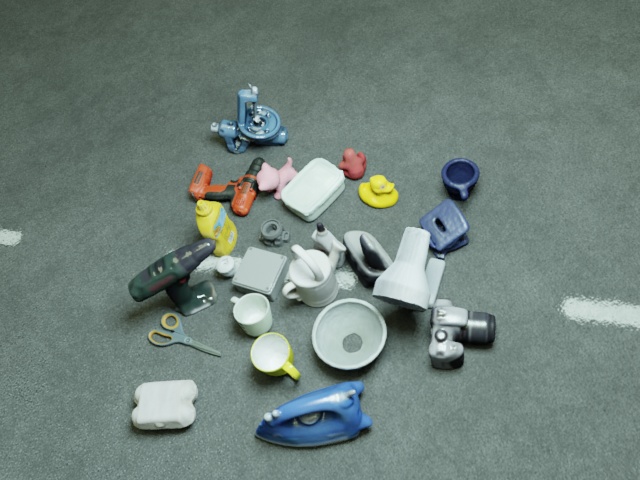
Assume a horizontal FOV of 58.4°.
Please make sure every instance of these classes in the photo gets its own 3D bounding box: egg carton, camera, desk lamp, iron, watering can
[{"bbox_3d":[-0.349,0.373,1.290,0.150,0.069,0.107,-7,59,8],"label":"egg carton"},{"bbox_3d":[0.307,0.199,1.237,0.136,0.101,0.143,3,61,13],"label":"camera"},{"bbox_3d":[0.200,0.079,1.264,0.117,0.214,0.203,12,63,19],"label":"desk lamp"},{"bbox_3d":[-0.029,0.361,1.188,0.258,0.142,0.118,-15,58,3],"label":"iron"},{"bbox_3d":[-0.016,0.067,1.328,0.100,0.194,0.173,22,67,23],"label":"watering can"}]

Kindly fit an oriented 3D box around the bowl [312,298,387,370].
[{"bbox_3d":[0.070,0.221,1.289,0.167,0.075,0.167,-5,59,9],"label":"bowl"}]

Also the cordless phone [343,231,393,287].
[{"bbox_3d":[0.108,0.015,1.338,0.094,0.185,0.147,-32,59,-7],"label":"cordless phone"}]

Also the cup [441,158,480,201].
[{"bbox_3d":[0.351,-0.132,1.427,0.091,0.095,0.117,-8,59,7],"label":"cup"}]

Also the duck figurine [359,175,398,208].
[{"bbox_3d":[0.148,-0.134,1.476,0.104,0.086,0.077,14,64,19],"label":"duck figurine"}]

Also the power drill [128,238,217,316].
[{"bbox_3d":[-0.325,0.095,1.367,0.229,0.209,0.075,-26,58,-4],"label":"power drill"}]

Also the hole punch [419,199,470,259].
[{"bbox_3d":[0.298,-0.027,1.379,0.101,0.091,0.108,-25,58,-4],"label":"hole punch"}]

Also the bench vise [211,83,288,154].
[{"bbox_3d":[-0.208,-0.327,1.585,0.207,0.220,0.121,-19,58,1],"label":"bench vise"}]

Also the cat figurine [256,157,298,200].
[{"bbox_3d":[-0.118,-0.171,1.534,0.128,0.118,0.067,-40,60,-12],"label":"cat figurine"}]

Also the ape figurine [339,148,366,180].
[{"bbox_3d":[0.086,-0.211,1.531,0.077,0.092,0.076,-14,58,4],"label":"ape figurine"}]

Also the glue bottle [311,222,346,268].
[{"bbox_3d":[0.013,0.005,1.371,0.078,0.173,0.037,20,66,22],"label":"glue bottle"}]
